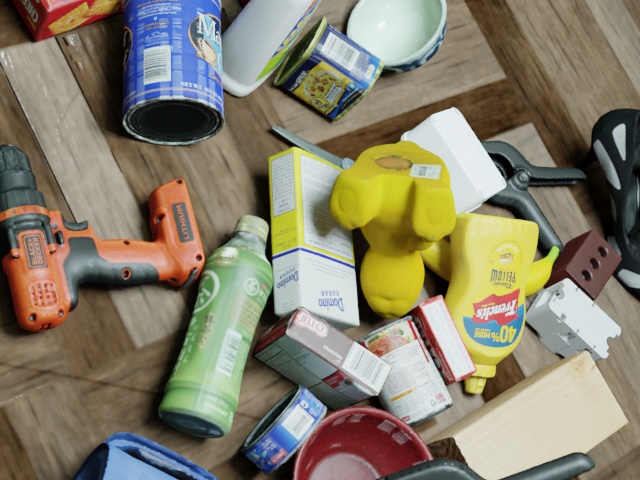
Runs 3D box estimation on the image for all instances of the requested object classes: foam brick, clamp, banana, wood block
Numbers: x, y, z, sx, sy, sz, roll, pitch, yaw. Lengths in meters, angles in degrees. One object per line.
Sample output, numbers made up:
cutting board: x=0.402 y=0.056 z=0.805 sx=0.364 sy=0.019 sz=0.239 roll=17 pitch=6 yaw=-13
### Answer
foam brick: x=0.308 y=0.035 z=1.255 sx=0.053 sy=0.051 sz=0.078 roll=44 pitch=57 yaw=-4
clamp: x=0.150 y=0.251 z=0.999 sx=0.210 sy=0.036 sz=0.164 roll=21 pitch=89 yaw=-3
banana: x=0.185 y=0.031 z=1.207 sx=0.197 sy=0.037 sz=0.069 roll=9 pitch=61 yaw=-22
wood block: x=0.208 y=0.206 z=1.113 sx=0.205 sy=0.090 sz=0.091 roll=-25 pitch=82 yaw=-32
clamp: x=0.242 y=-0.073 z=1.275 sx=0.171 sy=0.039 sz=0.120 roll=38 pitch=57 yaw=-8

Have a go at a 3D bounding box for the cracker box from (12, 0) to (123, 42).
cracker box: x=-0.242 y=-0.321 z=1.122 sx=0.213 sy=0.072 sz=0.164 roll=-29 pitch=85 yaw=-33

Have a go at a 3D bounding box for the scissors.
scissors: x=0.045 y=-0.089 z=1.198 sx=0.201 sy=0.016 sz=0.096 roll=41 pitch=56 yaw=-7

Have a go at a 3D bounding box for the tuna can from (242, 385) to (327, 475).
tuna can: x=-0.034 y=0.179 z=1.008 sx=0.034 sy=0.086 sz=0.086 roll=43 pitch=57 yaw=-3

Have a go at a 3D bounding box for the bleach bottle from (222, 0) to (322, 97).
bleach bottle: x=-0.033 y=-0.245 z=1.085 sx=0.068 sy=0.251 sz=0.102 roll=44 pitch=57 yaw=-4

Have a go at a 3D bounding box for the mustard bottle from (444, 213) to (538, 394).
mustard bottle: x=0.178 y=0.070 z=1.148 sx=0.096 sy=0.058 sz=0.191 roll=6 pitch=93 yaw=-29

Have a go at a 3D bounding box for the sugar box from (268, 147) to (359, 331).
sugar box: x=-0.008 y=0.001 z=1.103 sx=0.093 sy=0.048 sz=0.176 roll=21 pitch=61 yaw=-46

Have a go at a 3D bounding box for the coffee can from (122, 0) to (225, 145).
coffee can: x=-0.150 y=-0.182 z=1.089 sx=0.102 sy=0.103 sz=0.140 roll=6 pitch=67 yaw=-24

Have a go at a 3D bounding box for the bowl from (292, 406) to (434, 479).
bowl: x=0.036 y=0.246 z=1.032 sx=0.161 sy=0.055 sz=0.162 roll=10 pitch=66 yaw=-23

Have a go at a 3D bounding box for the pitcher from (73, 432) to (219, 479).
pitcher: x=-0.109 y=0.273 z=0.917 sx=0.242 sy=0.145 sz=0.149 roll=29 pitch=76 yaw=-17

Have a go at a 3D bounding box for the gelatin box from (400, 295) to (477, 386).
gelatin box: x=0.122 y=0.109 z=1.119 sx=0.030 sy=0.073 sz=0.089 roll=-23 pitch=81 yaw=-17

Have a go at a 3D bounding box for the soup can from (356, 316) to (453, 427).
soup can: x=0.085 y=0.137 z=1.094 sx=0.068 sy=0.069 sz=0.102 roll=-21 pitch=80 yaw=-31

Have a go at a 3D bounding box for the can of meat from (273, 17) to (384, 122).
can of meat: x=0.010 y=-0.185 z=1.171 sx=0.084 sy=0.102 sz=0.057 roll=32 pitch=61 yaw=-14

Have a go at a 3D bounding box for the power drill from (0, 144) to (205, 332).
power drill: x=-0.215 y=-0.012 z=1.017 sx=0.187 sy=0.057 sz=0.184 roll=-8 pitch=72 yaw=-27

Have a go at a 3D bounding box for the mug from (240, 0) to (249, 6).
mug: x=-0.056 y=-0.299 z=1.196 sx=0.117 sy=0.082 sz=0.093 roll=-3 pitch=71 yaw=-27

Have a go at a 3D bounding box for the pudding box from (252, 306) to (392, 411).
pudding box: x=0.000 y=0.118 z=1.047 sx=0.113 sy=0.090 sz=0.039 roll=36 pitch=60 yaw=-10
